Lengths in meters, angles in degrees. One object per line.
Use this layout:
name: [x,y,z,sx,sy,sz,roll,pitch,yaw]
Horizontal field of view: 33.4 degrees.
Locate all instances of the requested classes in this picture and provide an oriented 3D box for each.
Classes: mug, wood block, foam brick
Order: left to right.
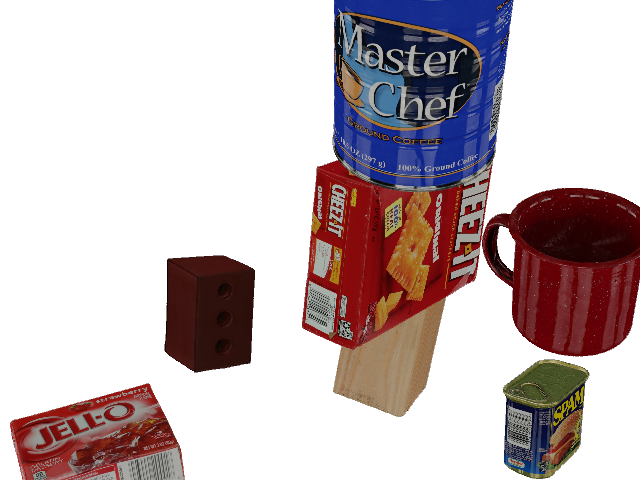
foam brick: [-0.086,0.055,0.828,0.052,0.078,0.051,-6,15,-34]
wood block: [0.086,0.081,1.212,0.090,0.206,0.090,18,24,19]
mug: [0.161,0.019,0.720,0.117,0.081,0.093,20,41,31]

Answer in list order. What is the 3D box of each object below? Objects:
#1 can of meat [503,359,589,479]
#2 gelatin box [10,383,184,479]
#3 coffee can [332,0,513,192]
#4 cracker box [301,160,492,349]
can of meat: [0.223,0.177,1.062,0.058,0.084,0.101,13,22,35]
gelatin box: [-0.133,0.123,0.632,0.089,0.030,0.073,-13,26,-18]
coffee can: [0.058,-0.114,0.619,0.103,0.140,0.103,0,41,0]
cracker box: [0.079,-0.010,1.015,0.072,0.164,0.213,23,29,33]
